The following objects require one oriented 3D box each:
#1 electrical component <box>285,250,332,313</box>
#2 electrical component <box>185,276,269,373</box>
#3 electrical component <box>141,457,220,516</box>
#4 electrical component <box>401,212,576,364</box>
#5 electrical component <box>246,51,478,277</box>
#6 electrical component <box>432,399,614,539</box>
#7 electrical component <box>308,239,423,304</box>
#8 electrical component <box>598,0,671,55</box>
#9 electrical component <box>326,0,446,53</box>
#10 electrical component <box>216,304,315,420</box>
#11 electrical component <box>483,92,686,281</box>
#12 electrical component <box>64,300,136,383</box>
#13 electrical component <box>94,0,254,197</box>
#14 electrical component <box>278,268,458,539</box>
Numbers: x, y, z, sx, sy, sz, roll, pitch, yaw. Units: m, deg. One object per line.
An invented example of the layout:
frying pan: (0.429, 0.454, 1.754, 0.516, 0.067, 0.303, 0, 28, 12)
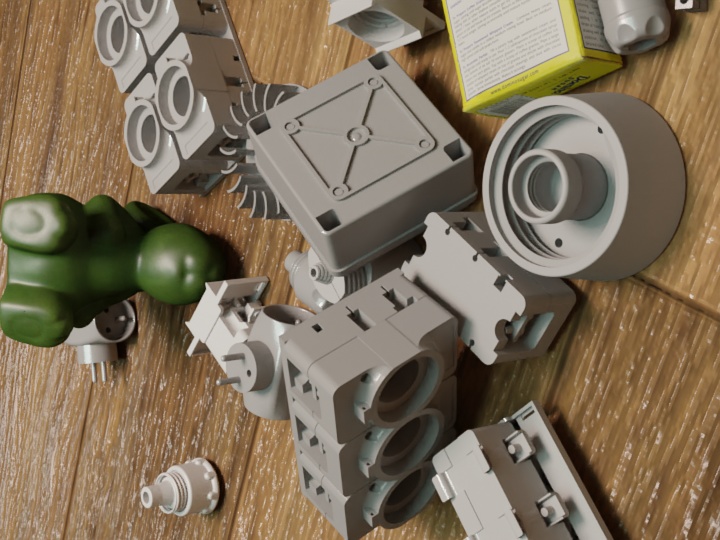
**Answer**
electrical component: (-0.030, 0.005, 0.772, 0.062, 0.043, 0.043, 33, 116, 43)
electrical component: (-0.099, 0.046, 0.849, 0.063, 0.042, 0.081, 52, 128, 29)
electrical component: (-0.153, 0.185, 0.902, 0.048, 0.062, 0.048, 4, 95, 48)
electrical component: (0.078, 0.009, 0.645, 0.089, 0.056, 0.050, 47, 125, 35)
electrical component: (0.001, -0.068, 0.681, 0.108, 0.109, 0.056, 54, 168, 30)
electrical component: (0.097, 0.150, 0.628, 0.078, 0.063, 0.121, -46, 60, 39)
electrical component: (0.000, 0.000, 0.711, 0.043, 0.081, 0.043, 4, 95, 47)
electrical component: (0.145, -0.149, 0.579, 0.035, 0.035, 0.061, -23, 74, 46)
electrical component: (0.015, -0.181, 0.693, 0.042, 0.081, 0.063, -9, 64, 47)
electrical component: (-0.072, 0.070, 0.794, 0.043, 0.079, 0.077, 28, 112, 42)
electrical component: (0.117, -0.046, 0.596, 0.108, 0.060, 0.108, 4, 96, 47)
electrical component: (-0.247, 0.066, 1.010, 0.077, 0.044, 0.079, -8, 86, 47)
electrical component: (-0.153, -0.167, 0.881, 0.105, 0.060, 0.186, -37, 66, 42)
electrical component: (0.011, 0.088, 0.657, 0.062, 0.089, 0.150, 40, 148, 37)
